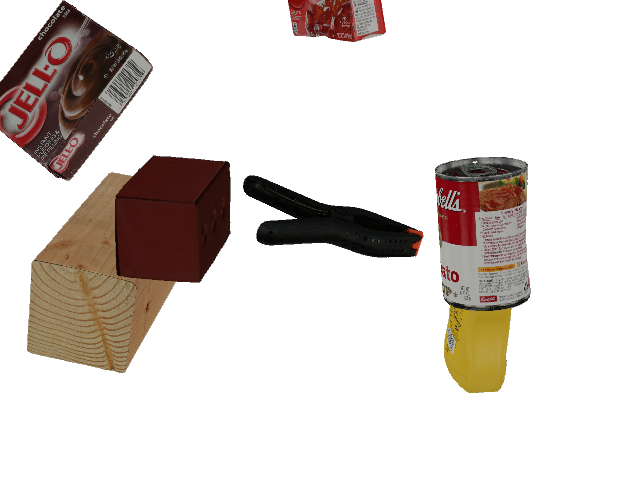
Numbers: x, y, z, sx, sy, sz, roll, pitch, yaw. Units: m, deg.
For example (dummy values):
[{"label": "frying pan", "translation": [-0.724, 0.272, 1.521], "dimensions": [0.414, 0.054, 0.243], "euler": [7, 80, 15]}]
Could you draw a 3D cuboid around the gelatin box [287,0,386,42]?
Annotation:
[{"label": "gelatin box", "translation": [0.005, -0.180, 0.746], "dimensions": [0.030, 0.073, 0.089], "euler": [-21, 23, -25]}]

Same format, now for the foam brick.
[{"label": "foam brick", "translation": [-0.089, -0.015, 0.653], "dimensions": [0.051, 0.053, 0.078], "euler": [6, 25, 8]}]

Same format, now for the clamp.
[{"label": "clamp", "translation": [0.014, -0.014, 1.183], "dimensions": [0.210, 0.036, 0.164], "euler": [15, 21, -8]}]

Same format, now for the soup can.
[{"label": "soup can", "translation": [0.122, -0.006, 0.797], "dimensions": [0.068, 0.102, 0.068], "euler": [-5, 16, 1]}]

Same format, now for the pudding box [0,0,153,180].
[{"label": "pudding box", "translation": [-0.195, -0.116, 0.819], "dimensions": [0.090, 0.113, 0.039], "euler": [36, -4, 28]}]

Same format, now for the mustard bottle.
[{"label": "mustard bottle", "translation": [0.152, 0.043, 1.005], "dimensions": [0.058, 0.192, 0.096], "euler": [-2, 32, -3]}]

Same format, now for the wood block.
[{"label": "wood block", "translation": [-0.185, 0.022, 0.974], "dimensions": [0.090, 0.091, 0.206], "euler": [12, 25, 2]}]
